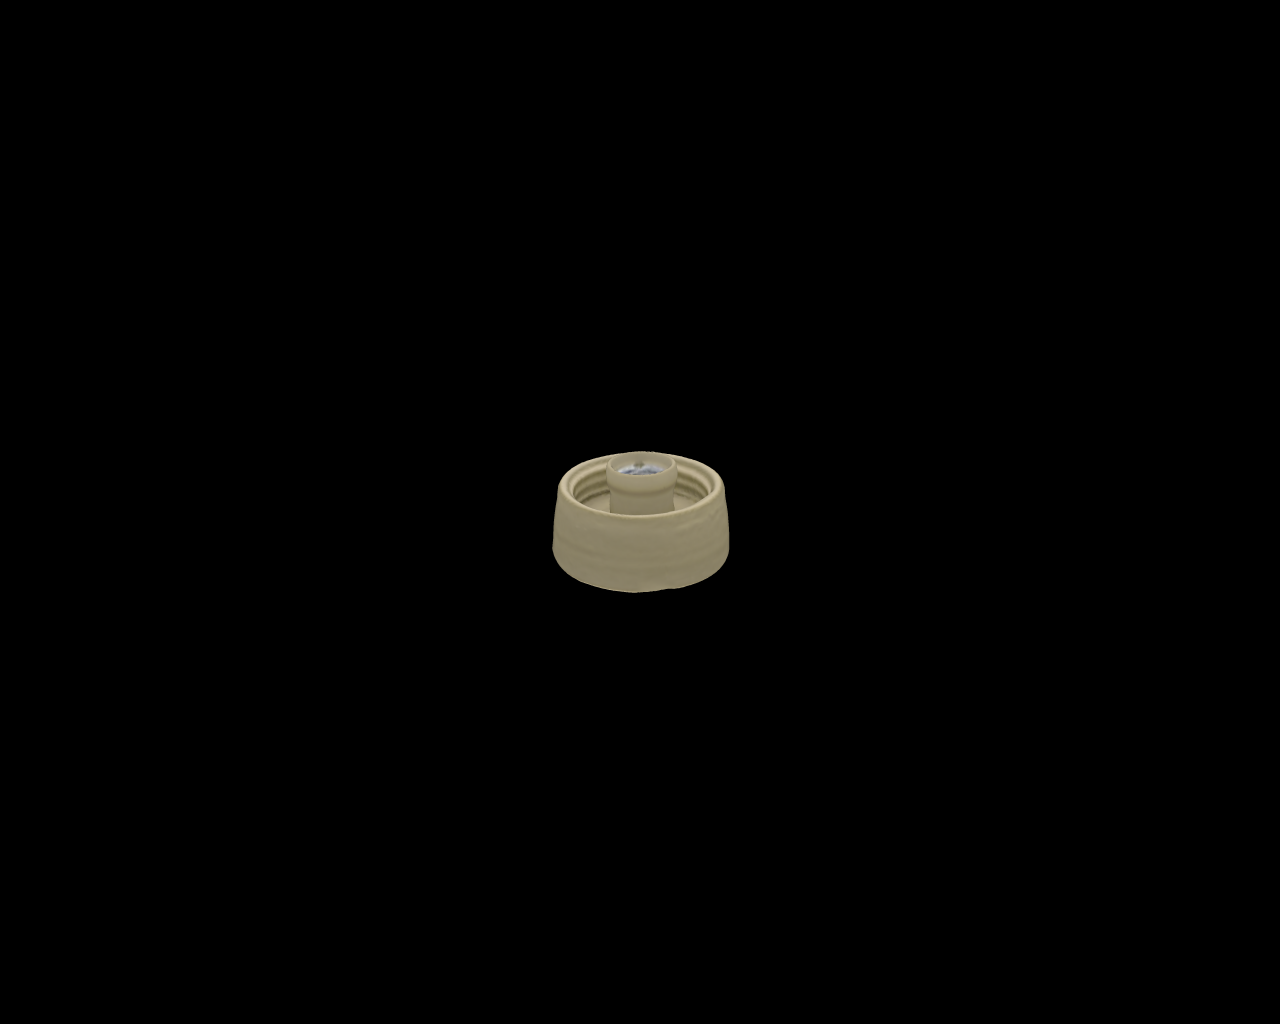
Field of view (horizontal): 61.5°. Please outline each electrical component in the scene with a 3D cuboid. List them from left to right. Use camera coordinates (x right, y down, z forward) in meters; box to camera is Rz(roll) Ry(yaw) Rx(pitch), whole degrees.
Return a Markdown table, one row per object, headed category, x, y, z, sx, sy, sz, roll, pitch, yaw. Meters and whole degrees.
| category | x | y | z | sx | sy | sz | roll | pitch | yaw |
| --- | --- | --- | --- | --- | --- | --- | --- | --- | --- |
| electrical component | 0.001 | -0.003 | 0.650 | 0.108 | 0.060 | 0.108 | 0 | 25 | 0 |
